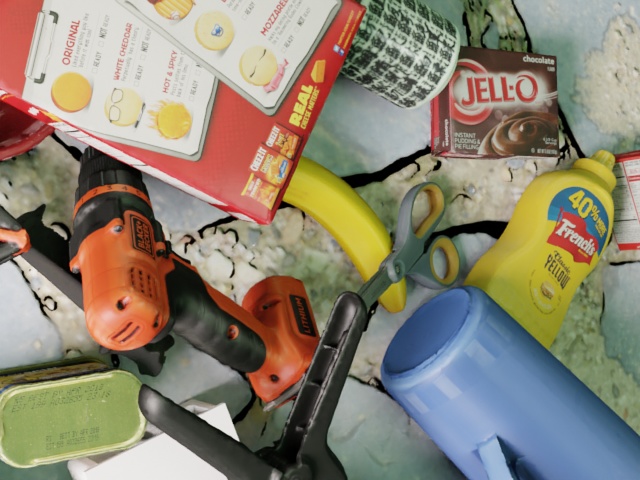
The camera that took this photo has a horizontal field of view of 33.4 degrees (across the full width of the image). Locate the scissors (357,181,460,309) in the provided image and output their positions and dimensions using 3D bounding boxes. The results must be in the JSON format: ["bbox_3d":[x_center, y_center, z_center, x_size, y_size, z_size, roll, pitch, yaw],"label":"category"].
[{"bbox_3d":[0.066,0.033,0.823,0.096,0.016,0.201,58,40,-27],"label":"scissors"}]

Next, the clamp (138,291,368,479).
[{"bbox_3d":[-0.035,0.149,0.692,0.164,0.036,0.210,-15,113,-31],"label":"clamp"}]

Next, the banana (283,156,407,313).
[{"bbox_3d":[0.001,-0.016,0.824,0.197,0.037,0.069,32,92,-21],"label":"banana"}]

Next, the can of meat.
[{"bbox_3d":[-0.172,0.112,0.698,0.101,0.084,0.057,-7,91,-28],"label":"can of meat"}]

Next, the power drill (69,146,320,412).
[{"bbox_3d":[-0.087,0.025,0.730,0.187,0.184,0.057,31,119,-35],"label":"power drill"}]

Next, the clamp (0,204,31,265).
[{"bbox_3d":[-0.269,-0.020,0.664,0.171,0.039,0.120,-1,91,-13],"label":"clamp"}]

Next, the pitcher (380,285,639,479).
[{"bbox_3d":[0.162,0.157,0.842,0.242,0.149,0.145,45,74,-15],"label":"pitcher"}]

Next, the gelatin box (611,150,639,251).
[{"bbox_3d":[0.290,-0.036,0.952,0.030,0.073,0.089,-21,97,-26],"label":"gelatin box"}]

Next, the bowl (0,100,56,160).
[{"bbox_3d":[-0.236,-0.127,0.691,0.161,0.055,0.162,1,87,-28],"label":"bowl"}]

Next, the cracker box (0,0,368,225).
[{"bbox_3d":[-0.098,-0.127,0.686,0.213,0.072,0.164,27,82,-23],"label":"cracker box"}]

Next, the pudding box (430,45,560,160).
[{"bbox_3d":[0.147,-0.113,0.900,0.113,0.039,0.090,0,87,-28],"label":"pudding box"}]

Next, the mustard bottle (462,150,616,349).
[{"bbox_3d":[0.201,-0.001,0.912,0.096,0.058,0.191,46,68,-27],"label":"mustard bottle"}]
